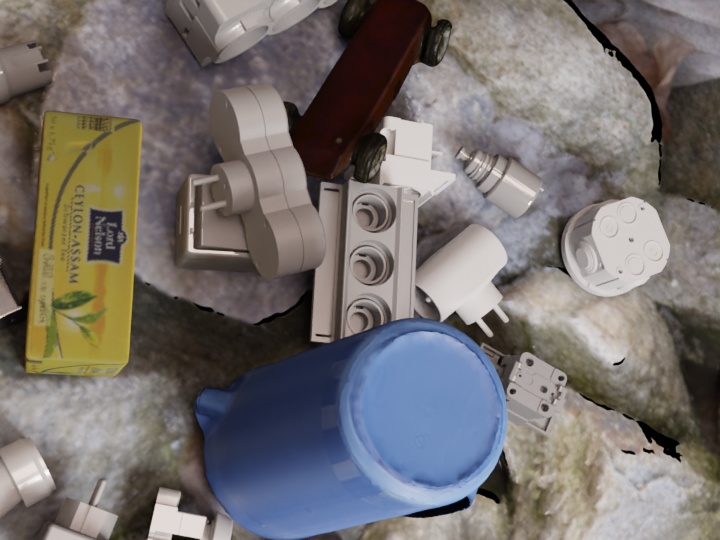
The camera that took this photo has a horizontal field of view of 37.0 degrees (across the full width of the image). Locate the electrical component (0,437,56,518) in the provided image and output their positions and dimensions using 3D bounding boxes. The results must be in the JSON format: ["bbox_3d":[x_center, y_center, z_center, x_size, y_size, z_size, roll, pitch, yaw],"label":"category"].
[{"bbox_3d":[-0.240,0.144,0.726,0.055,0.045,0.045,-27,89,-21],"label":"electrical component"}]

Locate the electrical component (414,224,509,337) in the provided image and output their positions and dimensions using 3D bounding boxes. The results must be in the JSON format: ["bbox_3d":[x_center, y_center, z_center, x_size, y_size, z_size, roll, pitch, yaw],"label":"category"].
[{"bbox_3d":[0.087,0.017,0.859,0.077,0.044,0.079,-40,93,-21],"label":"electrical component"}]

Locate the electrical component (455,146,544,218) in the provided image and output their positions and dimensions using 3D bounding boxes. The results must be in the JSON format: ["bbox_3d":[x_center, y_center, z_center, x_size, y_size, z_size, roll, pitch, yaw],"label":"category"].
[{"bbox_3d":[0.114,-0.076,0.888,0.078,0.040,0.040,33,71,-9],"label":"electrical component"}]

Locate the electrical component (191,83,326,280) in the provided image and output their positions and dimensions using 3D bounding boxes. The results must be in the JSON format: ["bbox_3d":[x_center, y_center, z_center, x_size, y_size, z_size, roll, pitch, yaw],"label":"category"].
[{"bbox_3d":[-0.081,-0.059,0.750,0.074,0.052,0.138,-15,84,-27],"label":"electrical component"}]

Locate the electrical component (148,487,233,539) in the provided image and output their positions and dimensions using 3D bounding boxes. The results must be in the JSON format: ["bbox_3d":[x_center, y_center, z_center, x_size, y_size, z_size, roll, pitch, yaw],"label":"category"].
[{"bbox_3d":[-0.121,0.191,0.756,0.055,0.048,0.066,13,76,-8],"label":"electrical component"}]

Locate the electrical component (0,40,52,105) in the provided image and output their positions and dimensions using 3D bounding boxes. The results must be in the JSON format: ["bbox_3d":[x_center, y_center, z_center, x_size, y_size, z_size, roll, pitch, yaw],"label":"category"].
[{"bbox_3d":[-0.253,-0.144,0.783,0.046,0.040,0.040,-25,88,-27],"label":"electrical component"}]

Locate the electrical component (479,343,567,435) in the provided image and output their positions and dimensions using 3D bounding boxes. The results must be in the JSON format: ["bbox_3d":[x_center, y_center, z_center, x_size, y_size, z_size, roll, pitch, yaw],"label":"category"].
[{"bbox_3d":[0.127,0.092,0.847,0.081,0.064,0.042,29,71,-11],"label":"electrical component"}]

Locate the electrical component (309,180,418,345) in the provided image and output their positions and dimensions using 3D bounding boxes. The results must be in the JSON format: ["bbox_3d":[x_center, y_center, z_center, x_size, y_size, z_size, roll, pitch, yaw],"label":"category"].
[{"bbox_3d":[0.000,0.000,0.824,0.079,0.063,0.121,7,77,-17],"label":"electrical component"}]

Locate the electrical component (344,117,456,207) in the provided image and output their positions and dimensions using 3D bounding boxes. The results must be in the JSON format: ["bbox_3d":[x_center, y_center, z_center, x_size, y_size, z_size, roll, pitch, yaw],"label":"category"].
[{"bbox_3d":[0.032,-0.087,0.864,0.081,0.042,0.063,8,73,-17],"label":"electrical component"}]

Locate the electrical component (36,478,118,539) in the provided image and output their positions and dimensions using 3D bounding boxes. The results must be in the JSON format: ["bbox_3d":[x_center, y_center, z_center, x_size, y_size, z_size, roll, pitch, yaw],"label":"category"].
[{"bbox_3d":[-0.186,0.175,0.717,0.047,0.083,0.075,24,73,-13],"label":"electrical component"}]

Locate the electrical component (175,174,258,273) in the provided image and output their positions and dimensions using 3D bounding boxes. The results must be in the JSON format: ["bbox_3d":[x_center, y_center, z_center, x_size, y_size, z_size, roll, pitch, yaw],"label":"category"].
[{"bbox_3d":[-0.087,-0.034,0.803,0.096,0.061,0.061,3,78,-18],"label":"electrical component"}]

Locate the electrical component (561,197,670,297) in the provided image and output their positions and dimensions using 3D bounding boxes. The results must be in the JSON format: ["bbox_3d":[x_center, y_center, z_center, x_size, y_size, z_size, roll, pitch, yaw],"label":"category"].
[{"bbox_3d":[0.215,-0.020,0.905,0.080,0.051,0.080,4,78,-18],"label":"electrical component"}]

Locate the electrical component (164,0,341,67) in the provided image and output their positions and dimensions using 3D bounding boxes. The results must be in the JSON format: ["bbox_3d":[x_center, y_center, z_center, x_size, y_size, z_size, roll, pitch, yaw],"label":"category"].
[{"bbox_3d":[-0.066,-0.223,0.832,0.150,0.089,0.061,-33,91,-21],"label":"electrical component"}]
